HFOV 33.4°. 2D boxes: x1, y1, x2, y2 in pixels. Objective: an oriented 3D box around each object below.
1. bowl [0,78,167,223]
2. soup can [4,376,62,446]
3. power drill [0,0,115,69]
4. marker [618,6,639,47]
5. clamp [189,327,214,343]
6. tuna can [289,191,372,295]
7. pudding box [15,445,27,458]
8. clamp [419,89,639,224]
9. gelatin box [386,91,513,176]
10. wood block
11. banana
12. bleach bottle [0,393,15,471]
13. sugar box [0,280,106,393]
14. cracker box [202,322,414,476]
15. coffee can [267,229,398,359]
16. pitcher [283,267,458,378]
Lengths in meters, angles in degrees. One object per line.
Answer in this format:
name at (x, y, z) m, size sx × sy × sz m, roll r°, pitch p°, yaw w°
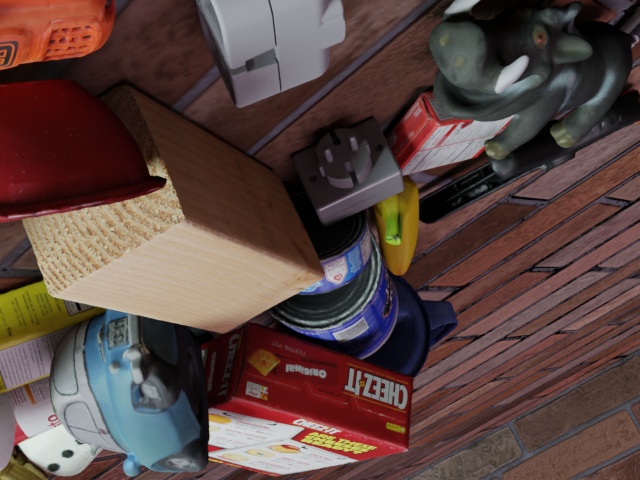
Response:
bowl at (-0.154, -0.041, 0.487) m, size 0.162 × 0.055 × 0.162 m, roll -7°, pitch -172°, yaw 1°
soup can at (-0.247, 0.130, 0.863) m, size 0.102 × 0.068 × 0.068 m, roll -23°, pitch 161°, yaw -8°
power drill at (-0.141, -0.118, 0.363) m, size 0.184 × 0.057 × 0.188 m, roll -16°, pitch 162°, yaw -34°
marker at (0.226, -0.151, 0.781) m, size 0.020 × 0.020 × 0.121 m, roll -13°, pitch 158°, yaw -32°
clamp at (-0.137, 0.087, 0.933) m, size 0.171 × 0.039 × 0.120 m, roll -9°, pitch 152°, yaw -28°
tuna can at (-0.005, 0.001, 0.787) m, size 0.086 × 0.086 × 0.034 m, roll -21°, pitch 130°, yaw -11°
pudding box at (-0.237, 0.183, 1.057) m, size 0.113 × 0.039 × 0.090 m, roll -25°, pitch 161°, yaw -1°
clamp at (0.182, -0.073, 0.888) m, size 0.209 × 0.036 × 0.165 m, roll -25°, pitch 176°, yaw -26°
gelatin box at (0.095, -0.083, 0.782) m, size 0.089 × 0.030 × 0.073 m, roll -15°, pitch 160°, yaw -31°
wood block at (-0.086, -0.009, 0.662) m, size 0.091 × 0.090 × 0.205 m, roll -30°, pitch 161°, yaw 14°
banana at (0.059, -0.017, 0.861) m, size 0.037 × 0.069 × 0.197 m, roll 10°, pitch 173°, yaw 9°
bleach bottle at (-0.260, 0.120, 0.661) m, size 0.102 × 0.068 × 0.251 m, roll 1°, pitch 171°, yaw -5°
sugar box at (-0.166, 0.053, 0.796) m, size 0.176 × 0.048 × 0.093 m, roll -22°, pitch 159°, yaw -20°
cracker box at (-0.048, 0.143, 0.912) m, size 0.164 × 0.072 × 0.214 m, roll 21°, pitch 153°, yaw -26°
coffee can at (0.008, 0.040, 0.887) m, size 0.103 × 0.103 × 0.140 m, roll -26°, pitch 161°, yaw 1°
pitcher at (0.031, 0.121, 1.093) m, size 0.145 × 0.149 × 0.243 m, roll -60°, pitch 177°, yaw -22°
